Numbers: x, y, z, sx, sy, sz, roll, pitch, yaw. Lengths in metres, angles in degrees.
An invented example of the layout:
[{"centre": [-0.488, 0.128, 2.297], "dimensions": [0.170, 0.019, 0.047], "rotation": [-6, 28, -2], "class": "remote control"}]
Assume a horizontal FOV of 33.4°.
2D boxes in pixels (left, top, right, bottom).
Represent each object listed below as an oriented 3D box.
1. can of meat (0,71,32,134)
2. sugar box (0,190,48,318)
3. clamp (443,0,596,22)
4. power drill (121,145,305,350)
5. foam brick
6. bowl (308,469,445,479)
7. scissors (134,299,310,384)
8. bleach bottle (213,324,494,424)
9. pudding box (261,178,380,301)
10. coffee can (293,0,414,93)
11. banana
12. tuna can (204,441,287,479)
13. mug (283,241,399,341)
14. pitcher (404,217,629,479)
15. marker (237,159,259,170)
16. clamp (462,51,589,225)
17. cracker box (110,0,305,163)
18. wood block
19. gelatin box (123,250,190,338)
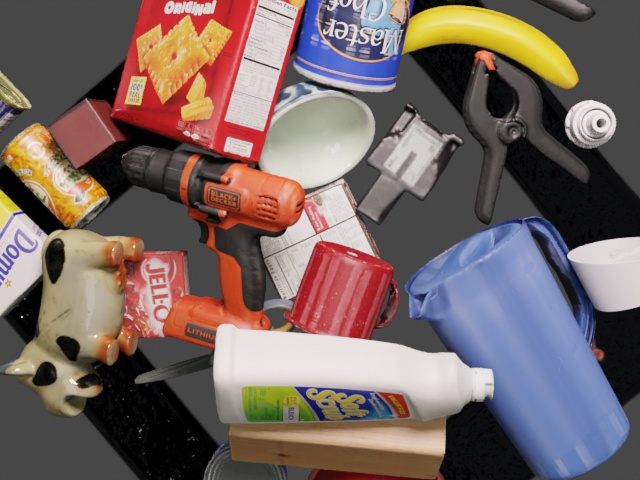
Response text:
[{"centre": [-0.359, -0.142, 1.077], "dimensions": [0.084, 0.057, 0.102], "rotation": [-44, 92, 6], "class": "can of meat"}, {"centre": [-0.358, -0.013, 1.094], "dimensions": [0.176, 0.048, 0.093], "rotation": [44, 93, -1], "class": "sugar box"}, {"centre": [0.166, -0.297, 1.051], "dimensions": [0.210, 0.036, 0.164], "rotation": [0, 95, 5], "class": "clamp"}, {"centre": [-0.109, 0.009, 1.018], "dimensions": [0.185, 0.057, 0.188], "rotation": [15, 118, 19], "class": "power drill"}, {"centre": [-0.229, -0.105, 1.065], "dimensions": [0.053, 0.078, 0.051], "rotation": [-34, 94, 6], "class": "foam brick"}, {"centre": [0.058, 0.289, 1.100], "dimensions": [0.162, 0.055, 0.162], "rotation": [0, 96, 2], "class": "bowl"}, {"centre": [-0.098, 0.105, 1.094], "dimensions": [0.202, 0.016, 0.096], "rotation": [-3, 122, 3], "class": "scissors"}, {"centre": [0.032, 0.126, 0.973], "dimensions": [0.251, 0.102, 0.068], "rotation": [1, 51, 1], "class": "bleach bottle"}, {"centre": [-0.007, 0.001, 1.085], "dimensions": [0.113, 0.039, 0.090], "rotation": [-25, 96, 7], "class": "pudding box"}, {"centre": [0.037, -0.222, 1.014], "dimensions": [0.103, 0.102, 0.140], "rotation": [13, 111, 1], "class": "coffee can"}, {"centre": [0.163, -0.196, 1.064], "dimensions": [0.198, 0.037, 0.070], "rotation": [8, 121, 4], "class": "banana"}, {"centre": [-0.077, 0.249, 1.112], "dimensions": [0.086, 0.033, 0.086], "rotation": [0, 95, 2], "class": "tuna can"}, {"centre": [0.031, 0.053, 1.034], "dimensions": [0.117, 0.093, 0.081], "rotation": [15, 98, -34], "class": "mug"}, {"centre": [0.207, 0.104, 1.049], "dimensions": [0.149, 0.145, 0.243], "rotation": [-30, 97, 17], "class": "pitcher"}, {"centre": [-0.088, -0.098, 1.088], "dimensions": [0.020, 0.020, 0.121], "rotation": [-42, 92, 5], "class": "marker"}, {"centre": [0.199, -0.108, 1.057], "dimensions": [0.120, 0.039, 0.171], "rotation": [-16, 108, -7], "class": "clamp"}, {"centre": [-0.104, -0.197, 1.013], "dimensions": [0.164, 0.071, 0.214], "rotation": [22, 99, 42], "class": "cracker box"}, {"centre": [0.018, 0.175, 1.058], "dimensions": [0.206, 0.091, 0.090], "rotation": [5, 62, 1], "class": "wood block"}, {"centre": [-0.172, 0.056, 1.100], "dimensions": [0.073, 0.030, 0.089], "rotation": [-2, 95, 2], "class": "gelatin box"}]
